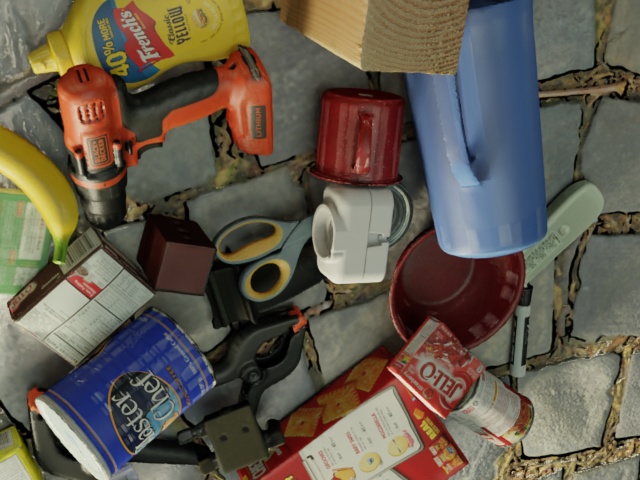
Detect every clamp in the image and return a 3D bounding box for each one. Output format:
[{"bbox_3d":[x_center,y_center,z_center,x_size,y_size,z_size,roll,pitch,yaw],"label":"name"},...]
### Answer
[{"bbox_3d":[-0.072,0.145,1.130,0.171,0.039,0.120,-38,128,4],"label":"clamp"},{"bbox_3d":[-0.235,0.230,1.103,0.164,0.036,0.209,-45,124,1],"label":"clamp"}]

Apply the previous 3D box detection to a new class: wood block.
[{"bbox_3d":[0.041,-0.211,0.923,0.090,0.206,0.091,-1,112,-21],"label":"wood block"}]

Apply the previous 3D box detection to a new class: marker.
[{"bbox_3d":[0.234,0.103,1.240,0.020,0.020,0.121,-8,114,-18],"label":"marker"}]

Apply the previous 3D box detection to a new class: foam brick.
[{"bbox_3d":[-0.138,0.014,1.025,0.052,0.078,0.051,8,107,-26],"label":"foam brick"}]

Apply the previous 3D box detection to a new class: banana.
[{"bbox_3d":[-0.283,-0.065,0.943,0.197,0.037,0.069,41,61,-15],"label":"banana"}]

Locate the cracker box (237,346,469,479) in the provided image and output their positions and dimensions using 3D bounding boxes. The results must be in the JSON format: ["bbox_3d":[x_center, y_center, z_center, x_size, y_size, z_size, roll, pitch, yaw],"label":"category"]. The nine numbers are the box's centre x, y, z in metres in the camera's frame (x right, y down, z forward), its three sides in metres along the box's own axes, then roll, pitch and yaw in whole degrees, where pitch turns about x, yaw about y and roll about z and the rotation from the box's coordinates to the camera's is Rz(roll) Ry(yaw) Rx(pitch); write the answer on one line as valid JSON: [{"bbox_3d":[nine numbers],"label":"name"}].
[{"bbox_3d":[0.036,0.247,1.196,0.213,0.072,0.164,-37,119,-2],"label":"cracker box"}]

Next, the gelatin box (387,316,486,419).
[{"bbox_3d":[0.125,0.136,1.133,0.073,0.030,0.089,-49,120,-8],"label":"gelatin box"}]

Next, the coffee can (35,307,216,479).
[{"bbox_3d":[-0.185,0.147,1.025,0.140,0.103,0.103,-40,122,-24],"label":"coffee can"}]

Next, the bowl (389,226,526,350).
[{"bbox_3d":[0.139,0.041,1.156,0.162,0.055,0.162,-8,114,-18],"label":"bowl"}]

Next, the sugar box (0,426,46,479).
[{"bbox_3d":[-0.315,0.283,1.091,0.093,0.048,0.176,-24,122,-10],"label":"sugar box"}]

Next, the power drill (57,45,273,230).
[{"bbox_3d":[-0.137,-0.093,0.966,0.187,0.057,0.184,-17,143,-16],"label":"power drill"}]

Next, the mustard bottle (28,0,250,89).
[{"bbox_3d":[-0.162,-0.186,0.941,0.191,0.058,0.096,-21,124,-12],"label":"mustard bottle"}]

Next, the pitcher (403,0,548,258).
[{"bbox_3d":[0.147,-0.108,1.017,0.149,0.145,0.243,-17,105,-23],"label":"pitcher"}]

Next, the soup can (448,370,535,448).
[{"bbox_3d":[0.189,0.189,1.232,0.102,0.069,0.068,34,97,-29],"label":"soup can"}]

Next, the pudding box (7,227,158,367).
[{"bbox_3d":[-0.227,0.056,1.024,0.113,0.039,0.090,-41,132,1],"label":"pudding box"}]

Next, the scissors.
[{"bbox_3d":[-0.007,0.001,1.064,0.201,0.016,0.096,-13,108,-13],"label":"scissors"}]

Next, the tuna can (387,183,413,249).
[{"bbox_3d":[0.053,-0.030,1.105,0.086,0.034,0.086,-8,114,-18],"label":"tuna can"}]

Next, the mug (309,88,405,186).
[{"bbox_3d":[0.039,-0.099,1.027,0.093,0.117,0.081,5,106,0],"label":"mug"}]
